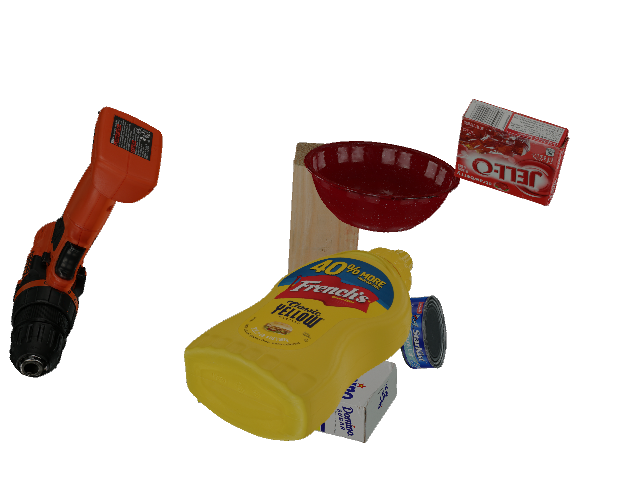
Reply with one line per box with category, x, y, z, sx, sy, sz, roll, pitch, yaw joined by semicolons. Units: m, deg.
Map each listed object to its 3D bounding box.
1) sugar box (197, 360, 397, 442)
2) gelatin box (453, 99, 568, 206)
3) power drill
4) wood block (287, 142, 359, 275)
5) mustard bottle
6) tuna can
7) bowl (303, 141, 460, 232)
sugar box;-0.022;0.137;1.030;0.176;0.048;0.093;7;24;21
gelatin box;0.163;-0.074;0.919;0.089;0.030;0.073;21;-36;16
power drill;-0.196;-0.002;0.868;0.057;0.188;0.184;25;28;-22
wood block;0.006;-0.014;1.389;0.090;0.206;0.091;4;25;0
mustard bottle;0.005;0.054;0.707;0.096;0.058;0.191;16;34;32
tuna can;0.121;0.109;1.260;0.034;0.086;0.086;-6;-2;23
bowl;0.061;-0.051;1.104;0.162;0.055;0.162;5;23;-3
